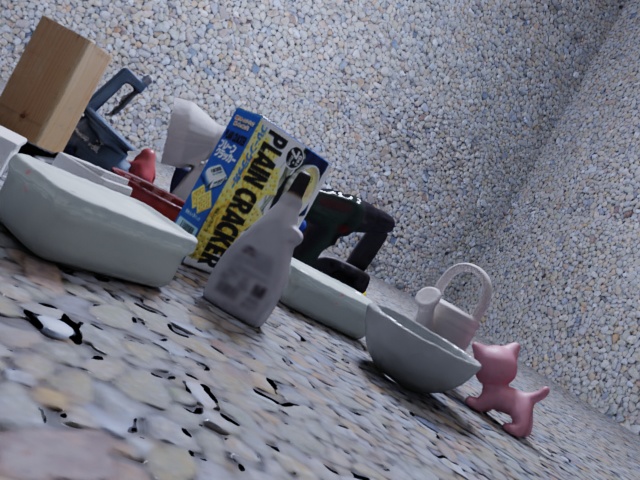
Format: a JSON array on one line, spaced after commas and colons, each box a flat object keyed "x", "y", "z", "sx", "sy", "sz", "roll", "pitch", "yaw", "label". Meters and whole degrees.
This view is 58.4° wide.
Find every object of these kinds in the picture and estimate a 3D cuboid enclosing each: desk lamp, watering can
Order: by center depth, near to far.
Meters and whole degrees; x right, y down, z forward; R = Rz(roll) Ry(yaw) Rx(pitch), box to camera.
[{"x": 0.206, "y": 0.126, "z": 0.927, "sx": 0.100, "sy": 0.194, "sz": 0.173, "roll": 30, "pitch": 2, "yaw": 21, "label": "watering can"}, {"x": -0.217, "y": -0.125, "z": 1.045, "sx": 0.204, "sy": 0.213, "sz": 0.117, "roll": 29, "pitch": 2, "yaw": -17, "label": "desk lamp"}]

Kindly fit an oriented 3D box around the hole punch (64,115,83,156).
[{"x": -0.499, "y": -0.217, "z": 1.193, "sx": 0.101, "sy": 0.091, "sz": 0.108, "roll": 29, "pitch": 2, "yaw": -6, "label": "hole punch"}]

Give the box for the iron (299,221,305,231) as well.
[{"x": -0.094, "y": -0.025, "z": 1.321, "sx": 0.258, "sy": 0.141, "sz": 0.118, "roll": 29, "pitch": 2, "yaw": -9, "label": "iron"}]

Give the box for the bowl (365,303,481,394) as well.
[{"x": 0.121, "y": 0.153, "z": 0.755, "sx": 0.167, "sy": 0.075, "sz": 0.167, "roll": 29, "pitch": 2, "yaw": -1, "label": "bowl"}]

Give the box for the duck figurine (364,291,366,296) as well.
[{"x": 0.066, "y": 0.096, "z": 1.318, "sx": 0.104, "sy": 0.086, "sz": 0.077, "roll": 29, "pitch": 2, "yaw": 2, "label": "duck figurine"}]

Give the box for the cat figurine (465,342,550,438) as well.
[{"x": 0.275, "y": 0.211, "z": 0.853, "sx": 0.127, "sy": 0.118, "sz": 0.067, "roll": 30, "pitch": 2, "yaw": 31, "label": "cat figurine"}]

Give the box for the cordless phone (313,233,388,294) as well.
[{"x": 0.055, "y": 0.037, "z": 1.198, "sx": 0.148, "sy": 0.185, "sz": 0.093, "roll": 27, "pitch": 2, "yaw": -43, "label": "cordless phone"}]

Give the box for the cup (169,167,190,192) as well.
[{"x": -0.280, "y": -0.099, "z": 1.225, "sx": 0.092, "sy": 0.095, "sz": 0.117, "roll": 28, "pitch": 2, "yaw": -37, "label": "cup"}]

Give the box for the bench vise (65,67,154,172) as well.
[{"x": -0.420, "y": -0.242, "z": 1.069, "sx": 0.208, "sy": 0.220, "sz": 0.121, "roll": 28, "pitch": 2, "yaw": -41, "label": "bench vise"}]

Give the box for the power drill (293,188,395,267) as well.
[{"x": 0.010, "y": 0.004, "z": 1.053, "sx": 0.230, "sy": 0.208, "sz": 0.075, "roll": 28, "pitch": 2, "yaw": -30, "label": "power drill"}]

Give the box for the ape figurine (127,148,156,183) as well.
[{"x": -0.383, "y": -0.155, "z": 1.234, "sx": 0.078, "sy": 0.092, "sz": 0.076, "roll": 28, "pitch": 2, "yaw": -33, "label": "ape figurine"}]

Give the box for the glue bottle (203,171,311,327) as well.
[{"x": -0.055, "y": 0.003, "z": 0.622, "sx": 0.078, "sy": 0.173, "sz": 0.037, "roll": 29, "pitch": 2, "yaw": 9, "label": "glue bottle"}]
